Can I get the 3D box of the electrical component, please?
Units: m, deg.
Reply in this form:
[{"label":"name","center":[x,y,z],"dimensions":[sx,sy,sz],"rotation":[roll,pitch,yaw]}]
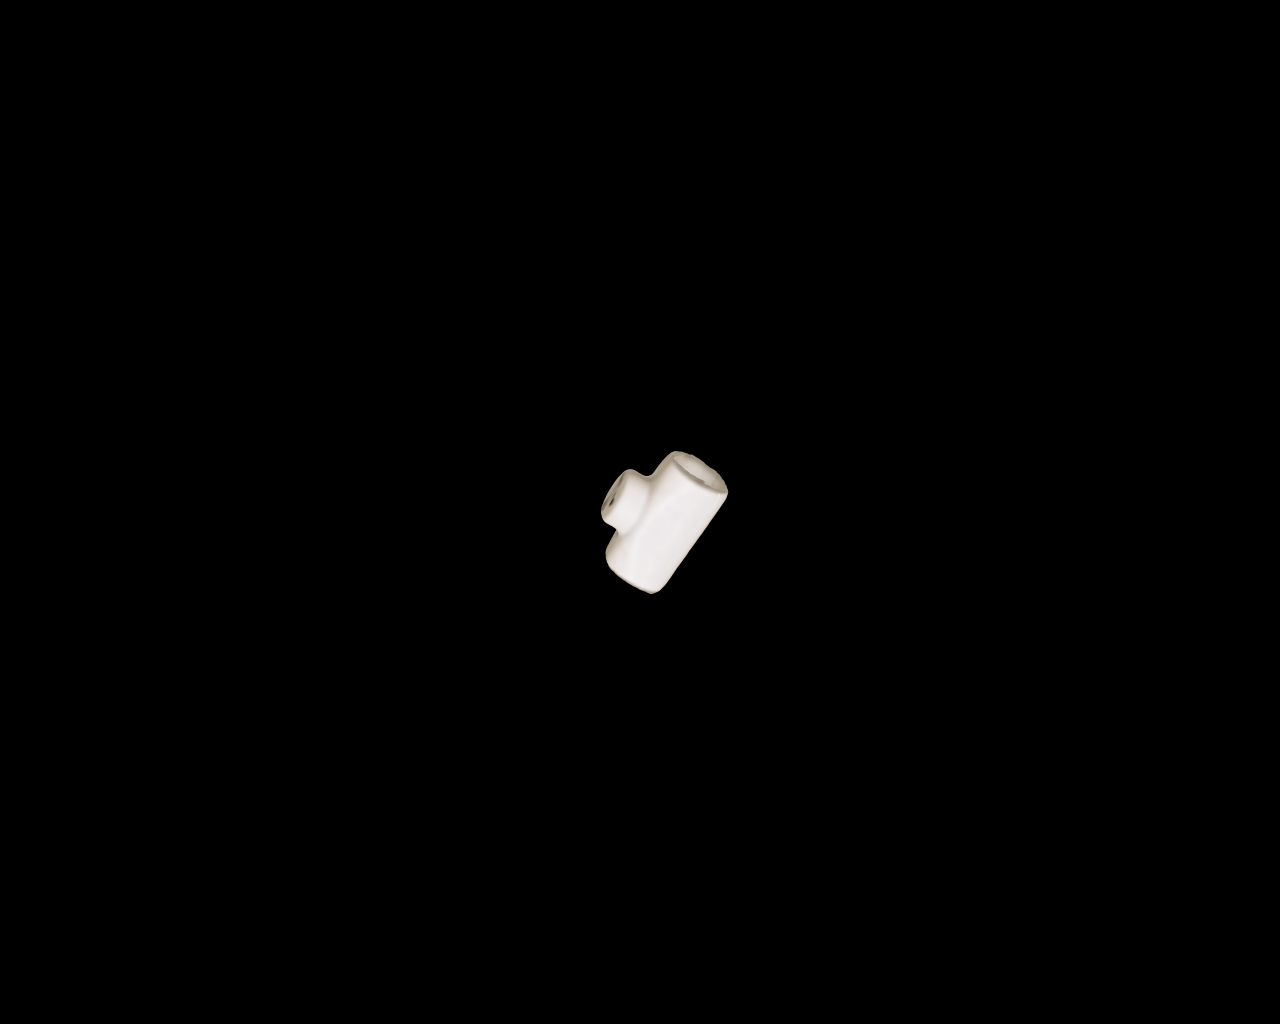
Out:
[{"label":"electrical component","center":[0.001,-0.003,0.650],"dimensions":[0.079,0.077,0.044],"rotation":[30,20,-12]}]
